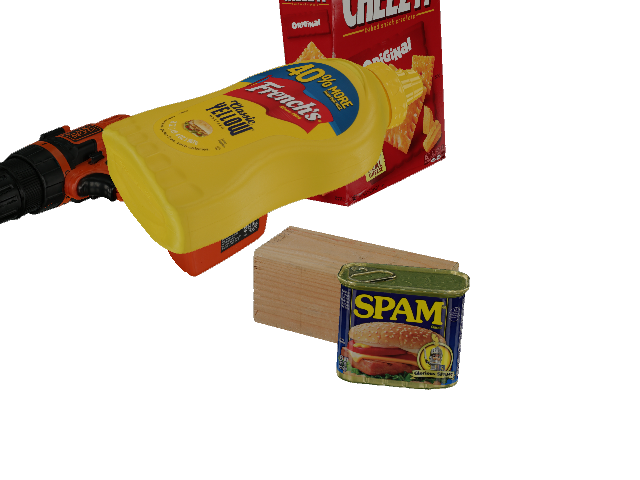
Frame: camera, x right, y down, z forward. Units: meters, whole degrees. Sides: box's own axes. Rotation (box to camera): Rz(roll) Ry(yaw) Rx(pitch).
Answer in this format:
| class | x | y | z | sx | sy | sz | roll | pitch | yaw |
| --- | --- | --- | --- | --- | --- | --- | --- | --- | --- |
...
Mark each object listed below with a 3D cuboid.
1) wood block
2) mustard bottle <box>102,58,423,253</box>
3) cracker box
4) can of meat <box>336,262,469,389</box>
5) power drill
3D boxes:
| class | x | y | z | sx | sy | sz | roll | pitch | yaw |
| --- | --- | --- | --- | --- | --- | --- | --- | --- | --- |
| wood block | 0.037 | 0.058 | 1.172 | 0.206 | 0.091 | 0.090 | 13 | 26 | 24 |
| mustard bottle | -0.021 | -0.062 | 0.621 | 0.191 | 0.058 | 0.096 | -23 | 44 | -23 |
| cracker box | 0.045 | -0.158 | 0.990 | 0.072 | 0.214 | 0.163 | 13 | 27 | 38 |
| can of meat | 0.063 | 0.067 | 0.838 | 0.102 | 0.084 | 0.057 | 5 | 15 | 8 |
| power drill | -0.147 | -0.035 | 0.801 | 0.188 | 0.057 | 0.184 | 21 | 34 | 26 |
